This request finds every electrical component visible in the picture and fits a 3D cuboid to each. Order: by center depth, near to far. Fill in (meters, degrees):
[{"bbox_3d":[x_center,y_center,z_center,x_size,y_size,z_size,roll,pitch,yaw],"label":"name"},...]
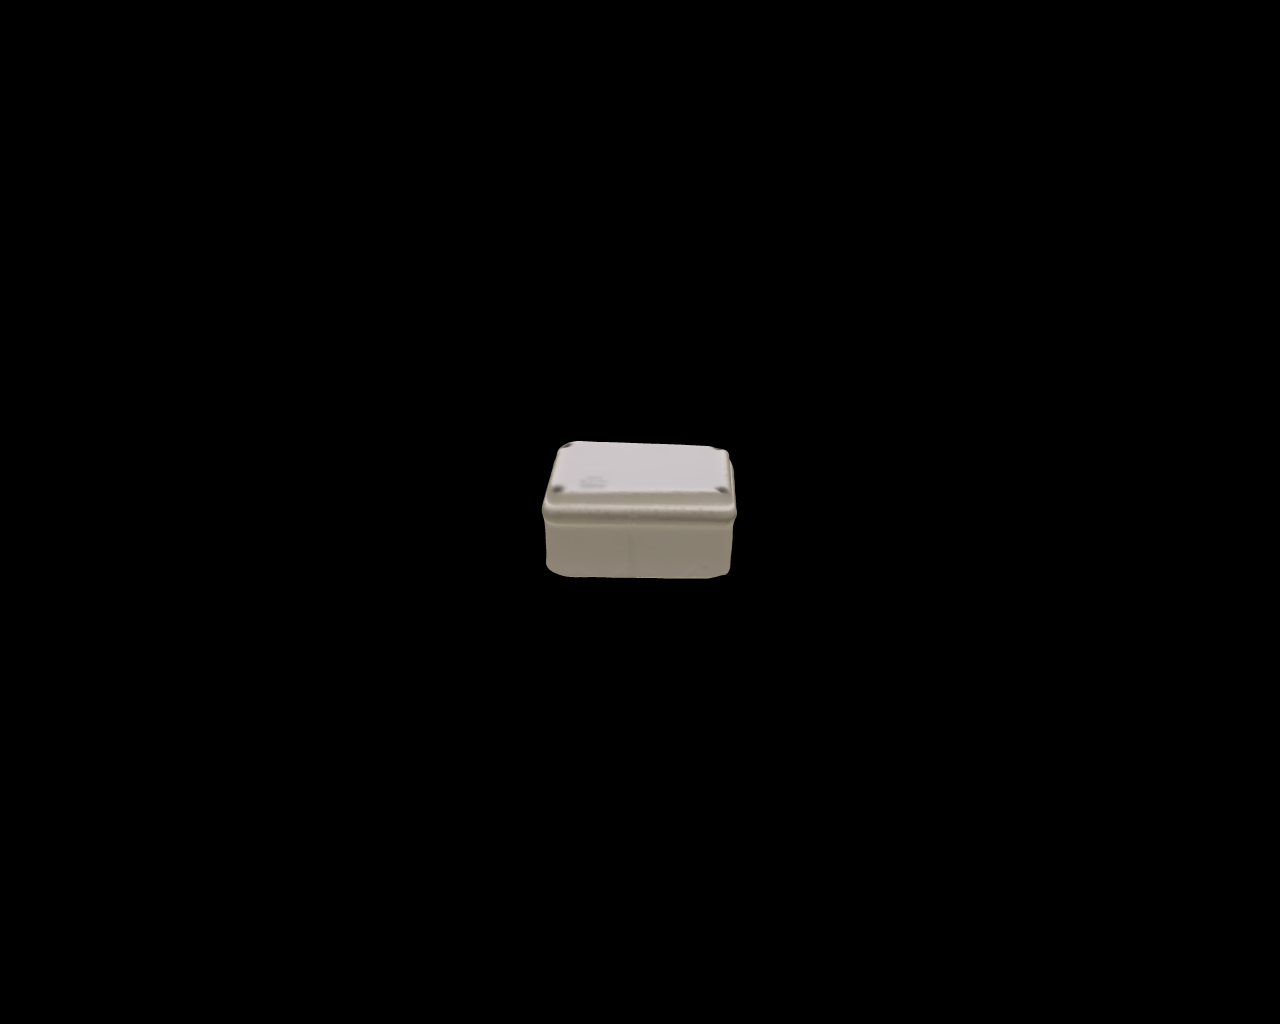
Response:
[{"bbox_3d":[0.001,-0.003,0.650,0.113,0.057,0.078,1,28,2],"label":"electrical component"}]
